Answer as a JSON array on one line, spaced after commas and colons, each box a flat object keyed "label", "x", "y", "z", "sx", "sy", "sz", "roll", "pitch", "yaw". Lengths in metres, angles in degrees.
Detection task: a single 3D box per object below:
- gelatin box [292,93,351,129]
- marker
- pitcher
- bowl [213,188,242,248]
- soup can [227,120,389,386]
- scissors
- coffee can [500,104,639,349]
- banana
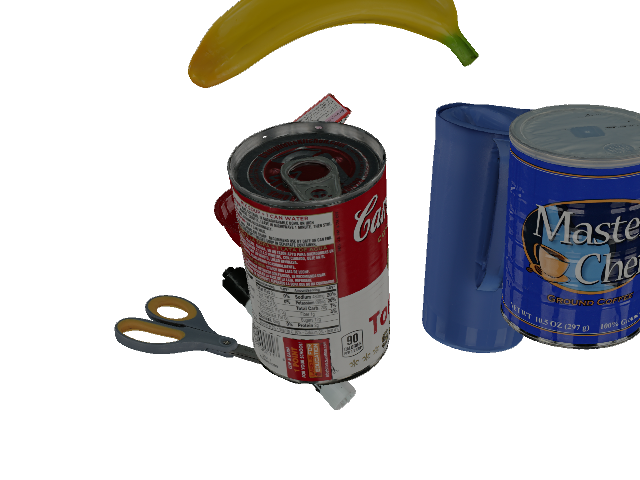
[{"label": "gelatin box", "x": -0.018, "y": -0.087, "z": 0.980, "sx": 0.089, "sy": 0.030, "sz": 0.073, "roll": -45, "pitch": -8, "yaw": -44}, {"label": "marker", "x": -0.023, "y": 0.062, "z": 0.703, "sx": 0.121, "sy": 0.020, "sz": 0.020, "roll": 46, "pitch": 19, "yaw": 19}, {"label": "pitcher", "x": 0.169, "y": -0.010, "z": 1.076, "sx": 0.148, "sy": 0.243, "sz": 0.145, "roll": -14, "pitch": 27, "yaw": -42}, {"label": "bowl", "x": -0.052, "y": -0.021, "z": 1.336, "sx": 0.162, "sy": 0.055, "sz": 0.162, "roll": 0, "pitch": 31, "yaw": 0}, {"label": "soup can", "x": -0.003, "y": 0.007, "z": 0.482, "sx": 0.068, "sy": 0.102, "sz": 0.068, "roll": -3, "pitch": 35, "yaw": 2}, {"label": "scissors", "x": -0.094, "y": 0.090, "z": 1.025, "sx": 0.202, "sy": 0.016, "sz": 0.096, "roll": 7, "pitch": 30, "yaw": 2}, {"label": "coffee can", "x": 0.179, "y": -0.011, "z": 0.736, "sx": 0.103, "sy": 0.140, "sz": 0.103, "roll": -2, "pitch": 26, "yaw": 1}, {"label": "banana", "x": 0.009, "y": -0.136, "z": 0.653, "sx": 0.197, "sy": 0.069, "sz": 0.037, "roll": -9, "pitch": -15, "yaw": -23}]
